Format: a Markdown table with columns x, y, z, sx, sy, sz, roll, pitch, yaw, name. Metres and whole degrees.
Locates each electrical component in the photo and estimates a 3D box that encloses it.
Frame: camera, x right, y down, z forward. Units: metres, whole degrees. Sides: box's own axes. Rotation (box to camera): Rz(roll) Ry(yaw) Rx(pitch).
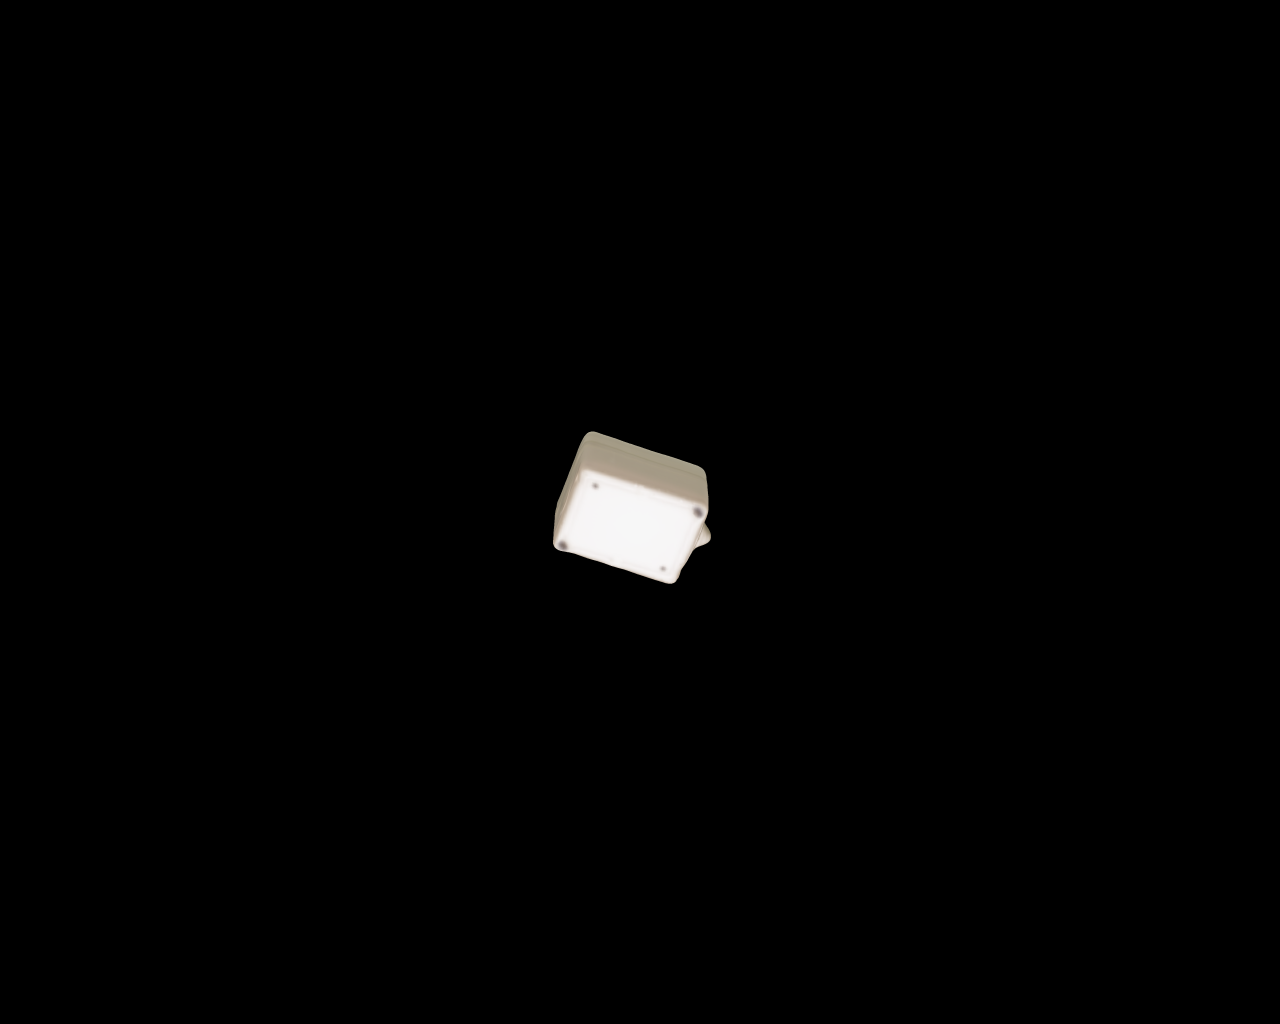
| x | y | z | sx | sy | sz | roll | pitch | yaw | name |
| --- | --- | --- | --- | --- | --- | --- | --- | --- | --- |
| 0.001 | -0.003 | 0.650 | 0.096 | 0.061 | 0.061 | 18 | 29 | -10 | electrical component |
